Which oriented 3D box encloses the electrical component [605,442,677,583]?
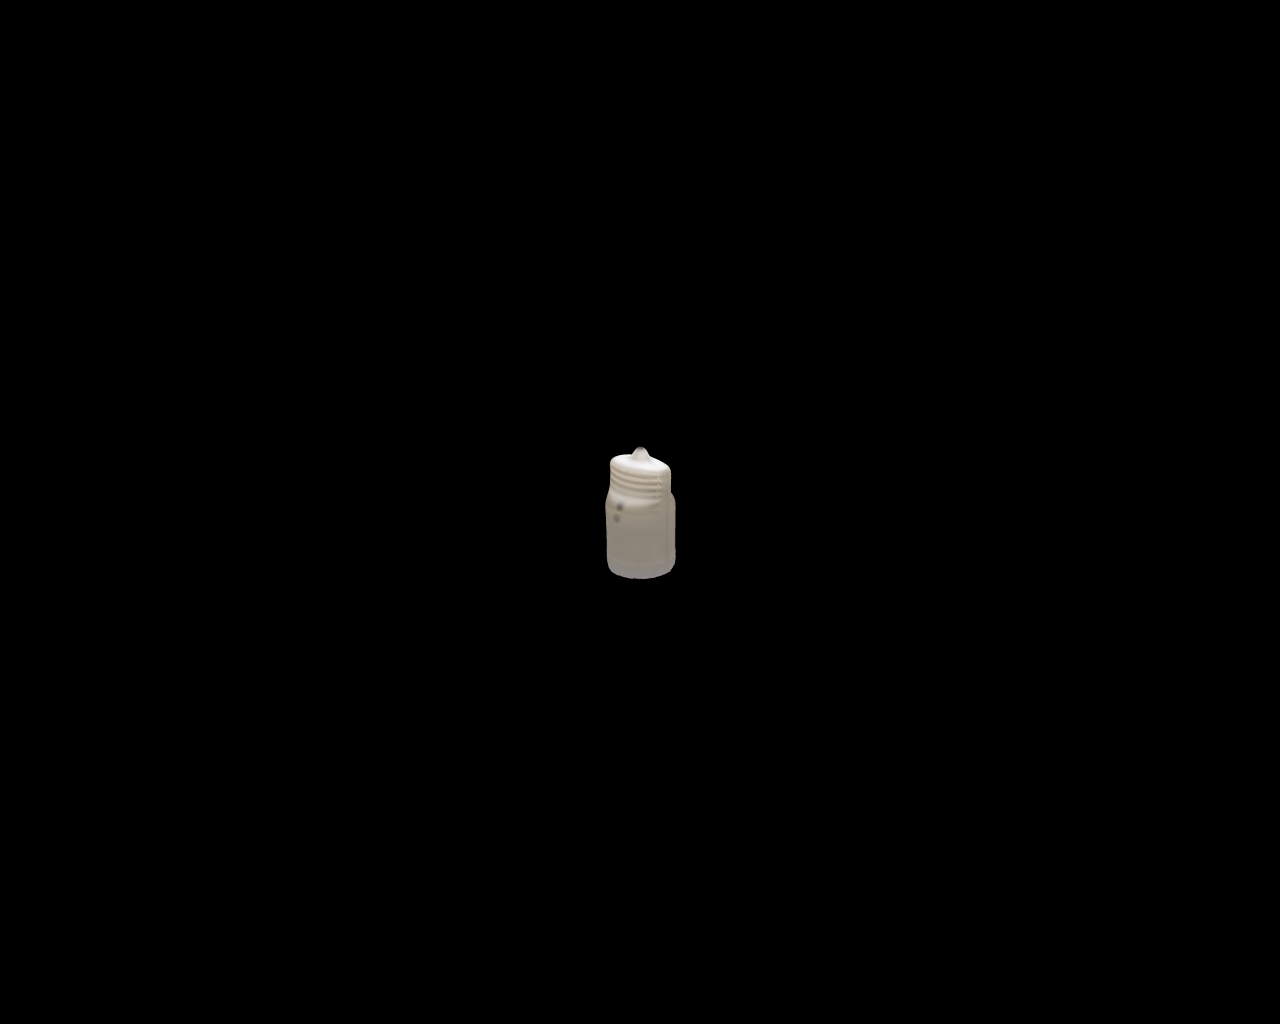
[{"bbox_3d":[0.001,-0.003,0.650,0.043,0.080,0.043,0,22,0],"label":"electrical component"}]
